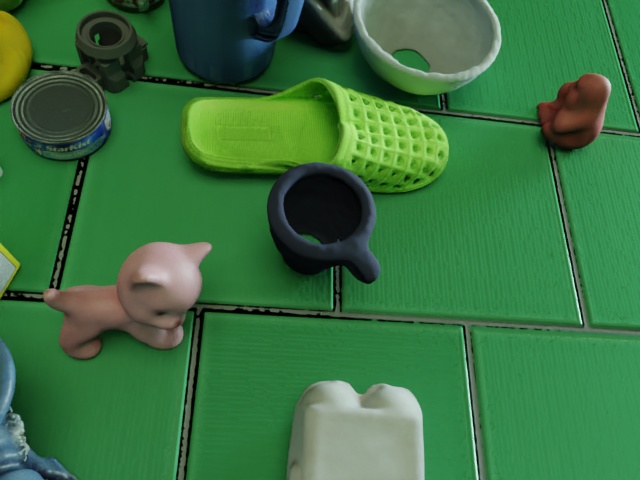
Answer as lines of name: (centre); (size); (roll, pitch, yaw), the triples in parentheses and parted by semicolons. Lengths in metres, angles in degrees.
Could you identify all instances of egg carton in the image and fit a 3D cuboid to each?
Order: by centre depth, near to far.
egg carton: (0.027, 0.184, 0.435); (0.107, 0.069, 0.150); (6, 64, -7)

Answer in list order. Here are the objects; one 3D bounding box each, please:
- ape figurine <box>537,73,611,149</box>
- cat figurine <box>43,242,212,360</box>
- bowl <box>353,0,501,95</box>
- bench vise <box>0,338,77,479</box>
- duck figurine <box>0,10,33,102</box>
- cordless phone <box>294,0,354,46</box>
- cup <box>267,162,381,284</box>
ape figurine: (0.284, -0.147, 0.629); (0.078, 0.092, 0.076); (-39, 76, -24)
cat figurine: (-0.146, 0.041, 0.445); (0.128, 0.117, 0.067); (-7, 66, -13)
bowl: (0.111, -0.222, 0.644); (0.167, 0.074, 0.167); (4, 64, -8)
bench vise: (-0.218, 0.113, 0.340); (0.207, 0.219, 0.121); (28, 63, 4)
duck figurine: (-0.325, -0.187, 0.541); (0.077, 0.086, 0.104); (22, 63, 1)
cordless phone: (0.016, -0.320, 0.612); (0.094, 0.185, 0.147); (13, 63, -3)
cup: (0.005, 0.002, 0.505); (0.092, 0.095, 0.117); (-35, 75, -23)
